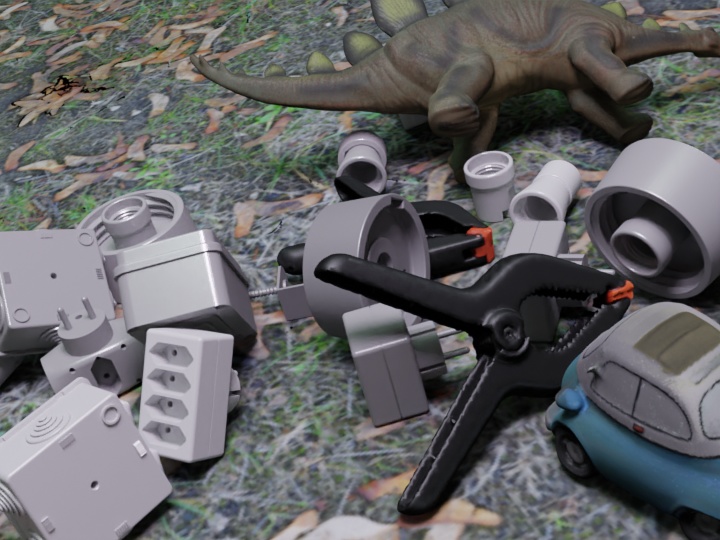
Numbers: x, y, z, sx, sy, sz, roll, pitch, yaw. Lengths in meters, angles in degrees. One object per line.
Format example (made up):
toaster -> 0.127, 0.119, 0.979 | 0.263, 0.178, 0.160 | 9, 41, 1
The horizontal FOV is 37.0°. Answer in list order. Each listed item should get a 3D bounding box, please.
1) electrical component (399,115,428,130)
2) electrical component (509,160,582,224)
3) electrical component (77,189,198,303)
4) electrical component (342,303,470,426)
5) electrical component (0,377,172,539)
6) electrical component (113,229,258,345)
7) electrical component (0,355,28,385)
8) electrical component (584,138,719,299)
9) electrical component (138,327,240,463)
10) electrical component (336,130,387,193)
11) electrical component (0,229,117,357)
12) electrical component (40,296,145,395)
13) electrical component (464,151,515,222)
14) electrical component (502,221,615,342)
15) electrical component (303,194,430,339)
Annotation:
electrical component -> 0.052, -0.174, 1.041 | 0.047, 0.065, 0.077 | -24, 6, -11
electrical component -> 0.151, -0.059, 0.856 | 0.044, 0.044, 0.065 | 6, 36, 29
electrical component -> -0.195, -0.028, 0.933 | 0.108, 0.060, 0.108 | -11, 35, 8
electrical component -> 0.035, 0.056, 0.718 | 0.077, 0.065, 0.047 | -16, 34, 0
electrical component -> -0.177, 0.130, 0.674 | 0.048, 0.099, 0.100 | 7, 39, 49
electrical component -> -0.125, 0.019, 0.785 | 0.078, 0.113, 0.057 | -15, 73, 2
electrical component -> -0.298, 0.067, 0.848 | 0.055, 0.055, 0.047 | 4, 43, 27
electrical component -> 0.205, -0.029, 0.737 | 0.108, 0.108, 0.060 | 21, 55, 42
electrical component -> -0.108, 0.083, 0.740 | 0.047, 0.083, 0.076 | 7, 2, 29
electrical component -> 0.002, -0.095, 0.961 | 0.045, 0.045, 0.055 | -10, 34, 8
electrical component -> -0.245, 0.015, 0.842 | 0.100, 0.048, 0.099 | -4, 63, -33
electrical component -> -0.200, 0.055, 0.802 | 0.077, 0.079, 0.043 | -25, 33, -13
electrical component -> 0.108, -0.068, 0.879 | 0.040, 0.046, 0.040 | -11, 35, 8
electrical component -> 0.141, 0.007, 0.760 | 0.076, 0.047, 0.083 | 1, 38, 23
electrical component -> 0.000, 0.000, 0.779 | 0.060, 0.108, 0.108 | -1, 37, 30
